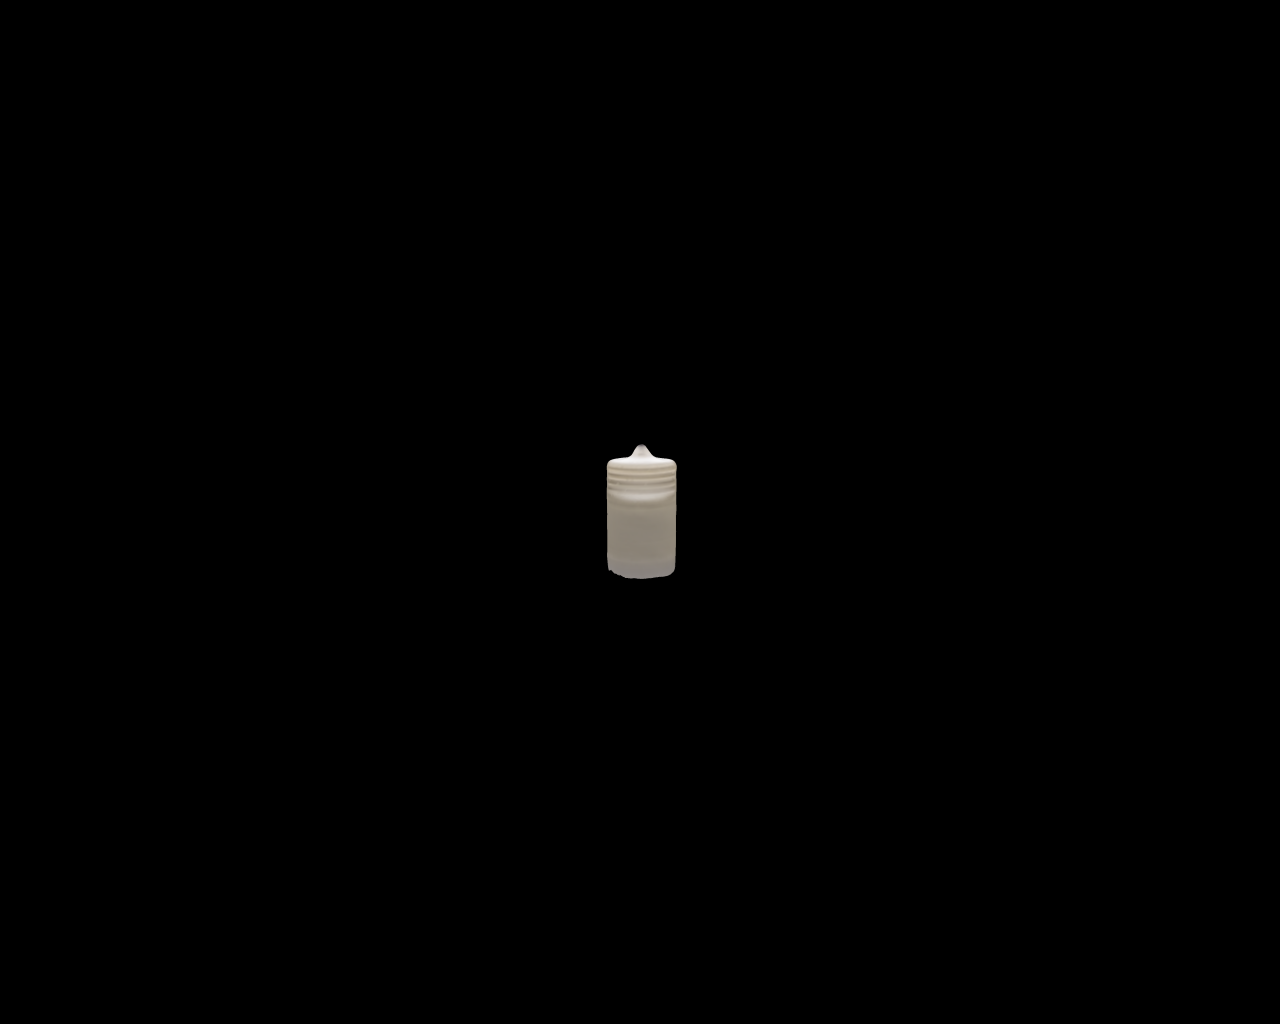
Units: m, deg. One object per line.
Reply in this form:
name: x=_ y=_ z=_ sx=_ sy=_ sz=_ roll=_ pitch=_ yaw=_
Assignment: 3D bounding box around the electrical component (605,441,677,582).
electrical component: x=0.001 y=-0.003 z=0.650 sx=0.043 sy=0.080 sz=0.043 roll=0 pitch=13 yaw=0
